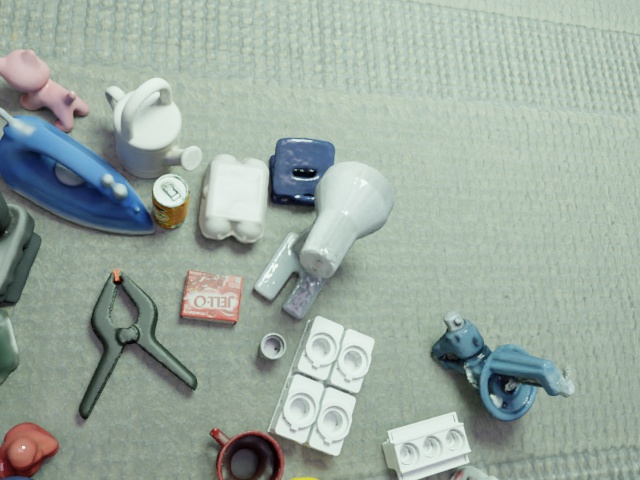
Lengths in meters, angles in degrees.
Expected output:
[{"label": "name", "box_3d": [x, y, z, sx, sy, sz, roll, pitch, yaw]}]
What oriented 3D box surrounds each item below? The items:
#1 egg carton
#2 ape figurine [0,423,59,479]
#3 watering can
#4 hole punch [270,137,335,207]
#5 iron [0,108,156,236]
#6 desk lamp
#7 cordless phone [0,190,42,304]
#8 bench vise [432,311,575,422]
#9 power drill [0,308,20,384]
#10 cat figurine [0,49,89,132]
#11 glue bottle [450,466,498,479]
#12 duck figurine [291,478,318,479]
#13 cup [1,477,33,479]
[{"label": "egg carton", "box_3d": [-0.140, -0.068, 0.937, 0.107, 0.069, 0.150, 7, 72, -15]}, {"label": "ape figurine", "box_3d": [-0.384, 0.276, 0.744, 0.078, 0.092, 0.076, -8, 76, -19]}, {"label": "watering can", "box_3d": [-0.254, -0.172, 0.868, 0.173, 0.193, 0.101, 22, 68, -9]}, {"label": "hole punch", "box_3d": [-0.028, -0.114, 0.973, 0.109, 0.091, 0.101, 2, 73, -16]}, {"label": "iron", "box_3d": [-0.355, -0.099, 0.843, 0.258, 0.141, 0.119, 30, 67, -6]}, {"label": "desk lamp", "box_3d": [0.008, 0.003, 0.881, 0.118, 0.213, 0.203, 33, 67, -4]}, {"label": "cordless phone", "box_3d": [-0.445, 0.007, 0.759, 0.094, 0.185, 0.147, 11, 70, -13]}, {"label": "bench vise", "box_3d": [0.276, 0.203, 0.896, 0.207, 0.219, 0.121, 33, 67, -4]}, {"label": "power drill", "box_3d": [-0.445, 0.114, 0.714, 0.076, 0.208, 0.229, -17, 79, -20]}, {"label": "cat figurine", "box_3d": [-0.428, -0.240, 0.878, 0.128, 0.117, 0.067, 30, 67, -6]}, {"label": "glue bottle", "box_3d": [0.243, 0.382, 0.855, 0.037, 0.173, 0.078, 36, 67, -3]}, {"label": "duck figurine", "box_3d": [-0.005, 0.389, 0.826, 0.104, 0.086, 0.077, 32, 67, -5]}, {"label": "cup", "box_3d": [-0.378, 0.357, 0.719, 0.092, 0.094, 0.118, -4, 75, -18]}]
